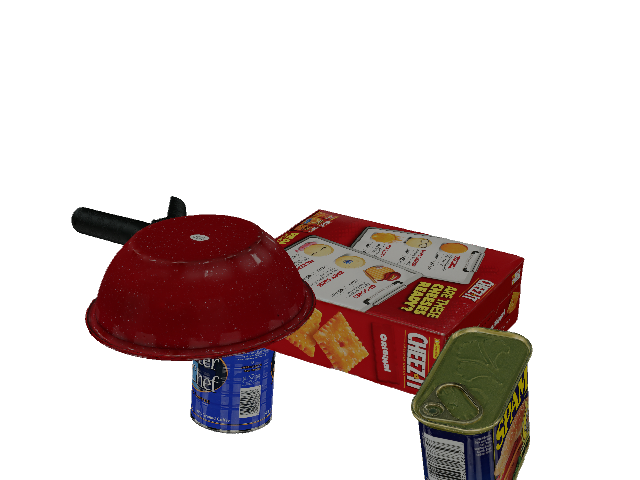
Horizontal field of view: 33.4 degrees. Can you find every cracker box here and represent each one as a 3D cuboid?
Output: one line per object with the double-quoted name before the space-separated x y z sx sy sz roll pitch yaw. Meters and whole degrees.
"cracker box" 0.045 0.050 0.926 0.214 0.072 0.163 14 29 29

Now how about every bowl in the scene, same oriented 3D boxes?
"bowl" -0.084 0.023 0.740 0.162 0.055 0.162 -2 22 0

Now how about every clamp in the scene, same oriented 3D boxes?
"clamp" -0.143 -0.006 1.013 0.120 0.039 0.172 -21 35 -41

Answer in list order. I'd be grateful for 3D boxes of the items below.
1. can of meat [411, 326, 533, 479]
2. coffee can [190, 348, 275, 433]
"can of meat" 0.102 0.120 0.696 0.058 0.084 0.102 8 34 25
"coffee can" -0.105 0.149 1.301 0.103 0.140 0.103 4 18 -1
